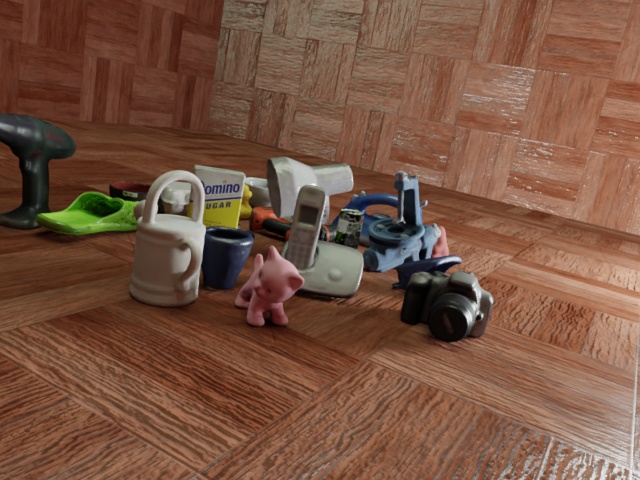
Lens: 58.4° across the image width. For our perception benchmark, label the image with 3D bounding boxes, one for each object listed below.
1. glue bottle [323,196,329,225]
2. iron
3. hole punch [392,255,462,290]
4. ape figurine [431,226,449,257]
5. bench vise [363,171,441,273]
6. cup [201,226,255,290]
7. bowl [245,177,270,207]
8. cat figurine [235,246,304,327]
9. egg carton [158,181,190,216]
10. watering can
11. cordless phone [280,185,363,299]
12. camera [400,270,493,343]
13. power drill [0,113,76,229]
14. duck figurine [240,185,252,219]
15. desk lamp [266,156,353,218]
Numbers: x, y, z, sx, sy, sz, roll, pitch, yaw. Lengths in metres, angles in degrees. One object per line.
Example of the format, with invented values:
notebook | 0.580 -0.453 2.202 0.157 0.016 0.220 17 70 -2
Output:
glue bottle | -0.002 -0.095 1.425 0.037 0.173 0.078 18 15 29
iron | 0.148 -0.058 1.457 0.257 0.141 0.119 16 14 20
hole punch | 0.208 0.062 1.121 0.100 0.091 0.109 23 18 41
ape figurine | 0.278 0.010 1.387 0.076 0.092 0.078 12 14 6
bench vise | 0.185 -0.042 1.252 0.121 0.220 0.208 18 15 29
cup | -0.155 0.031 0.955 0.091 0.095 0.118 18 15 28
bowl | -0.156 -0.127 1.646 0.167 0.075 0.167 10 13 -2
cat figurine | -0.073 0.062 0.842 0.067 0.118 0.127 4 15 -27
egg carton | -0.344 -0.099 1.394 0.107 0.069 0.149 2 16 -32
watering can | -0.227 -0.010 0.853 0.172 0.194 0.101 16 15 23
cordless phone | 0.009 0.004 1.001 0.147 0.185 0.094 11 13 -1
camera | 0.202 0.103 0.926 0.143 0.101 0.137 15 14 18
power drill | -0.546 -0.132 1.072 0.075 0.208 0.230 12 14 7
duck figurine | -0.210 -0.102 1.478 0.077 0.086 0.105 17 15 24
desk lamp | -0.020 -0.060 1.178 0.204 0.213 0.117 6 14 -20
